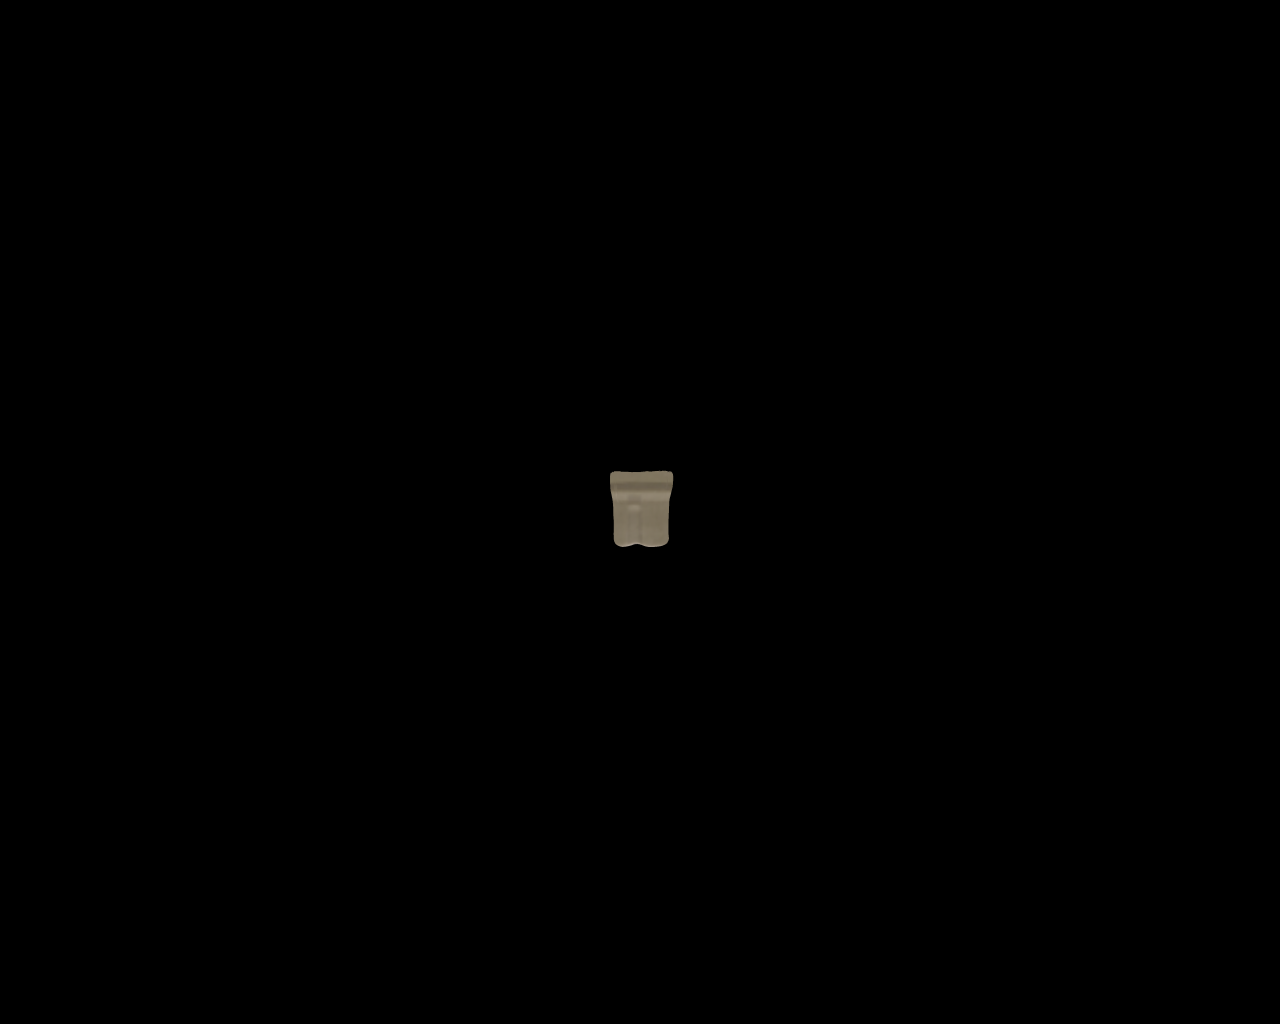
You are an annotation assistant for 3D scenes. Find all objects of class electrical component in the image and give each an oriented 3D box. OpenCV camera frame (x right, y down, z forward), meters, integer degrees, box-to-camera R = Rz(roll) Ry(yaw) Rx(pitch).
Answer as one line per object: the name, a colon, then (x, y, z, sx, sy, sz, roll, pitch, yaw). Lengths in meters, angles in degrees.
electrical component: (0.001, -0.003, 0.650, 0.040, 0.046, 0.040, 0, 0, 0)
